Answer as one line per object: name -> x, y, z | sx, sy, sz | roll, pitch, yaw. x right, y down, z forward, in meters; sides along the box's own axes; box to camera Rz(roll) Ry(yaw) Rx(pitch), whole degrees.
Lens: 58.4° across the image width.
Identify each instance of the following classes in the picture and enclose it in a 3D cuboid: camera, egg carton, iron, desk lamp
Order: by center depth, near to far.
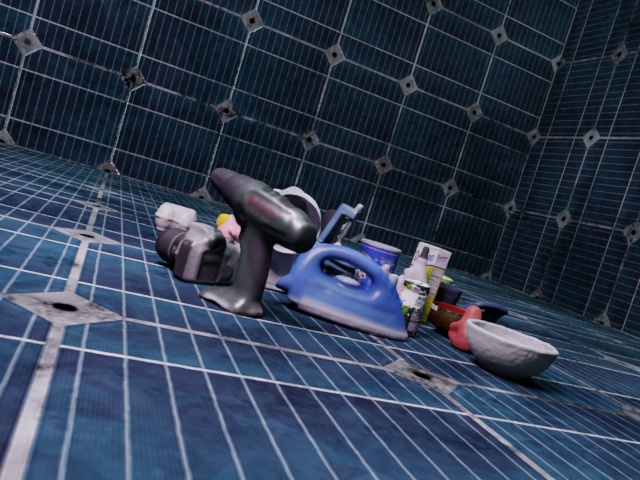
iron -> 0.057, 0.082, 1.064 | 0.258, 0.141, 0.119 | 18, 4, 6
camera -> -0.227, 0.016, 1.066 | 0.136, 0.101, 0.144 | 20, 5, 34
desk lamp -> -0.075, -0.004, 1.168 | 0.118, 0.213, 0.203 | 16, 4, -7
egg carton -> -0.388, -0.055, 1.548 | 0.107, 0.069, 0.150 | 16, 4, -12

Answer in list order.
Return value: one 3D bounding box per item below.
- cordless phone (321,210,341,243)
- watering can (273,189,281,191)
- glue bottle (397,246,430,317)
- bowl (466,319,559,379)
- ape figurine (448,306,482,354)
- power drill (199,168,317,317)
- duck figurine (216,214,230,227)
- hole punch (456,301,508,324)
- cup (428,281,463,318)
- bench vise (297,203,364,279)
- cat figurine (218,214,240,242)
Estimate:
cordless phone -> -0.012, 0.001, 1.531 | 0.147, 0.185, 0.094 | 20, 5, 30
watering can -> -0.142, -0.042, 1.513 | 0.100, 0.194, 0.173 | 20, 5, 30
glue bottle -> 0.210, 0.096, 1.275 | 0.078, 0.173, 0.037 | 19, 5, 21
bowl -> 0.337, 0.206, 1.038 | 0.167, 0.075, 0.167 | 17, 4, -1
ape figurine -> 0.300, 0.177, 1.147 | 0.077, 0.092, 0.076 | 19, 5, 21
power drill -> -0.117, 0.005, 0.916 | 0.228, 0.208, 0.076 | 20, 5, 32
duck figurine -> -0.272, -0.030, 1.575 | 0.077, 0.086, 0.105 | 21, 6, 42
hole punch -> 0.379, 0.183, 1.377 | 0.109, 0.091, 0.100 | 15, 5, -26
cup -> 0.286, 0.149, 1.422 | 0.092, 0.095, 0.117 | 13, 6, -44
bench vise -> 0.010, 0.005, 1.339 | 0.207, 0.220, 0.122 | 18, 4, 11
cat figurine -> -0.191, 0.005, 1.237 | 0.067, 0.118, 0.128 | 18, 4, 10
